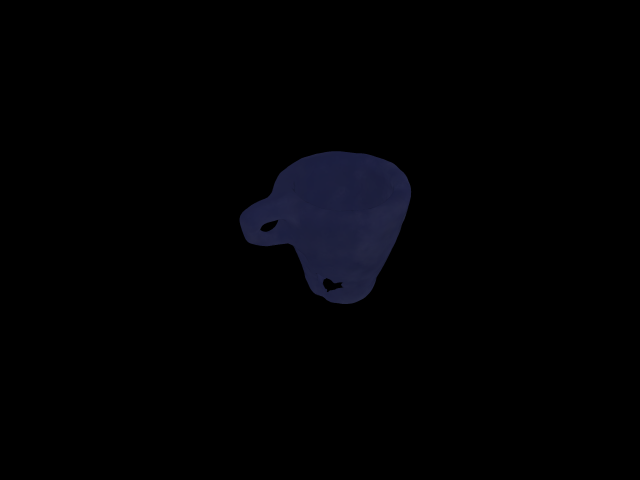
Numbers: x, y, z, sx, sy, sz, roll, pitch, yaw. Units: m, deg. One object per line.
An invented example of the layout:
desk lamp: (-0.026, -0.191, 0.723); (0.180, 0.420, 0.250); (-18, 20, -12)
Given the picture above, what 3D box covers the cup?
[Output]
cup: (0.004, 0.001, 0.400); (0.118, 0.095, 0.091); (-17, 40, -22)
